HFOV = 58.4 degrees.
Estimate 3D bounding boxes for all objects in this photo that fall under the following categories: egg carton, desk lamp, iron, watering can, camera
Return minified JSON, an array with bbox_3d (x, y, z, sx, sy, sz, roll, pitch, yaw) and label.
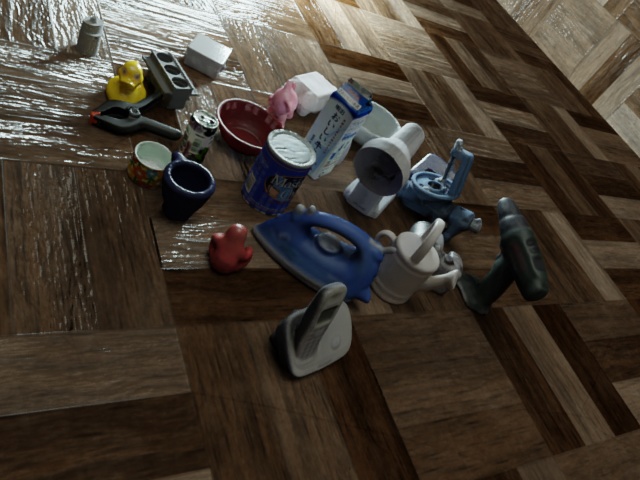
[{"bbox_3d":[-0.022,-0.377,1.480,0.107,0.069,0.151,44,40,11],"label":"egg carton"},{"bbox_3d":[0.139,-0.154,1.259,0.118,0.213,0.204,39,39,4],"label":"desk lamp"},{"bbox_3d":[0.010,0.004,1.065,0.258,0.141,0.119,30,39,-7],"label":"iron"},{"bbox_3d":[0.191,0.036,1.122,0.173,0.194,0.101,24,40,-14],"label":"watering can"},{"bbox_3d":[0.241,0.022,1.247,0.143,0.100,0.137,29,39,-9],"label":"camera"}]

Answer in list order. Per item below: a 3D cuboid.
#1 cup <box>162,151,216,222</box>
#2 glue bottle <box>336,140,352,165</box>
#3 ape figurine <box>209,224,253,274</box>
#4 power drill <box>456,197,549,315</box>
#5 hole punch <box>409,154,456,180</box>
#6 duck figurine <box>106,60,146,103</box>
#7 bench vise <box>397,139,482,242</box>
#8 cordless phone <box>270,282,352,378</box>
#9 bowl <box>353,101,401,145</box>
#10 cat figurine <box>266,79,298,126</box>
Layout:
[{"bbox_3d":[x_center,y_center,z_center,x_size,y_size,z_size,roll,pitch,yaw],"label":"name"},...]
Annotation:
[{"bbox_3d":[-0.246,-0.089,1.008,0.092,0.095,0.117,-7,55,-40],"label":"cup"},{"bbox_3d":[0.052,-0.255,1.329,0.078,0.173,0.037,22,41,-16],"label":"glue bottle"},{"bbox_3d":[-0.150,0.008,0.983,0.078,0.092,0.076,36,39,1],"label":"ape figurine"},{"bbox_3d":[0.388,0.053,1.238,0.076,0.208,0.229,5,48,-32],"label":"power drill"},{"bbox_3d":[0.282,-0.152,1.458,0.108,0.091,0.101,44,40,10],"label":"hole punch"},{"bbox_3d":[-0.381,-0.322,1.150,0.078,0.086,0.104,20,41,-18],"label":"duck figurine"},{"bbox_3d":[0.312,-0.118,1.345,0.207,0.219,0.121,34,39,-3],"label":"bench vise"},{"bbox_3d":[0.014,0.127,0.910,0.148,0.185,0.094,-18,62,-45],"label":"cordless phone"},{"bbox_3d":[0.126,-0.293,1.499,0.168,0.074,0.167,20,42,-19],"label":"bowl"},{"bbox_3d":[-0.083,-0.328,1.348,0.067,0.117,0.128,30,39,-7],"label":"cat figurine"}]
